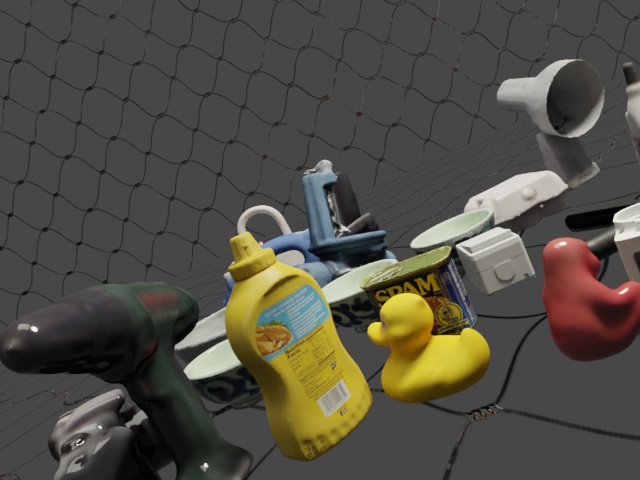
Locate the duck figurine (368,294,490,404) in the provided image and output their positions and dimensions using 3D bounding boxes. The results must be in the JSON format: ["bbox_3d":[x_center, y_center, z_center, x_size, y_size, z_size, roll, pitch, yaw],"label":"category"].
[{"bbox_3d":[0.089,0.087,0.500,0.104,0.086,0.078,-19,9,36],"label":"duck figurine"}]

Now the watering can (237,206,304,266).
[{"bbox_3d":[-0.084,0.028,1.065,0.101,0.194,0.172,-27,8,-17],"label":"watering can"}]

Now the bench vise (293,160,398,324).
[{"bbox_3d":[0.017,0.000,0.832,0.121,0.220,0.208,-20,9,32],"label":"bench vise"}]

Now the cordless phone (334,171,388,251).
[{"bbox_3d":[0.046,-0.037,1.146,0.094,0.185,0.148,-20,9,32],"label":"cordless phone"}]

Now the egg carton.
[{"bbox_3d":[0.299,-0.053,0.884,0.150,0.069,0.107,-26,7,-11],"label":"egg carton"}]

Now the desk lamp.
[{"bbox_3d":[0.392,-0.188,0.980,0.118,0.213,0.203,-26,8,-14],"label":"desk lamp"}]

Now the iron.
[{"bbox_3d":[-0.074,0.066,0.967,0.258,0.141,0.118,-24,7,7],"label":"iron"}]

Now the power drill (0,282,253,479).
[{"bbox_3d":[-0.138,0.127,0.468,0.075,0.208,0.229,-23,7,8],"label":"power drill"}]

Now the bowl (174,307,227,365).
[{"bbox_3d":[-0.123,0.145,0.827,0.167,0.075,0.167,-24,7,4],"label":"bowl"}]

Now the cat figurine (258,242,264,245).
[{"bbox_3d":[-0.103,0.059,1.212,0.067,0.118,0.127,-31,10,-41],"label":"cat figurine"}]

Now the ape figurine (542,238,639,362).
[{"bbox_3d":[0.202,0.040,0.440,0.076,0.092,0.077,-27,8,-19],"label":"ape figurine"}]

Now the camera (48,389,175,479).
[{"bbox_3d":[-0.180,0.194,0.556,0.137,0.101,0.143,-27,8,-22],"label":"camera"}]

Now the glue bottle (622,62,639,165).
[{"bbox_3d":[0.420,-0.145,0.731,0.037,0.173,0.078,-24,7,7],"label":"glue bottle"}]
